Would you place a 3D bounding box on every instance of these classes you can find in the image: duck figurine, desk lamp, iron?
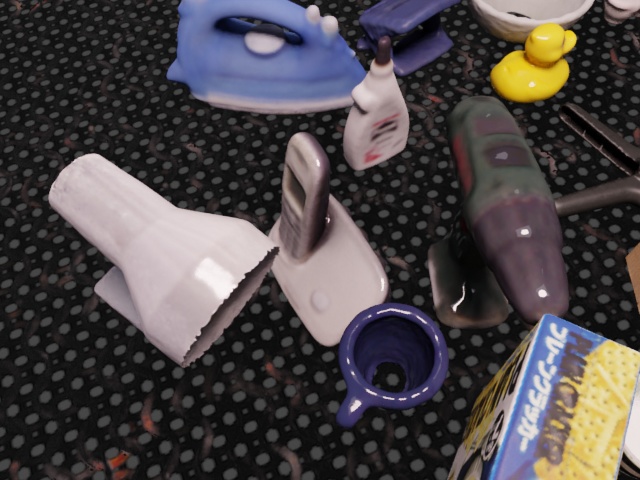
[{"bbox_3d":[0.262,-0.222,0.697,0.104,0.086,0.077,-18,61,-8],"label":"duck figurine"},{"bbox_3d":[-0.133,0.027,0.497,0.202,0.214,0.118,31,66,18],"label":"desk lamp"},{"bbox_3d":[-0.058,-0.238,0.686,0.258,0.141,0.118,8,61,7],"label":"iron"}]

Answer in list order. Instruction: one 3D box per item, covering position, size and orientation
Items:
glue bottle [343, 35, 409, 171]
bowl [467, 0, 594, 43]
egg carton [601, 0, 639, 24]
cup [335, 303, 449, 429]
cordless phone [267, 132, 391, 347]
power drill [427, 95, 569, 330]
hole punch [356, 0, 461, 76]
[{"bbox_3d":[0.062,-0.146,0.611,0.078,0.173,0.037,-30,64,-14],"label":"glue bottle"},{"bbox_3d":[0.267,-0.314,0.755,0.167,0.075,0.167,-1,61,2],"label":"bowl"},{"bbox_3d":[0.423,-0.365,0.781,0.107,0.069,0.150,-8,61,-2],"label":"egg carton"},{"bbox_3d":[0.055,0.124,0.504,0.091,0.095,0.118,33,67,19],"label":"cup"},{"bbox_3d":[0.005,0.002,0.523,0.094,0.185,0.147,-30,64,-14],"label":"cordless phone"},{"bbox_3d":[0.149,-0.001,0.506,0.075,0.208,0.229,-4,60,0],"label":"power drill"},{"bbox_3d":[0.110,-0.282,0.733,0.109,0.091,0.101,-34,65,-16],"label":"hole punch"}]
